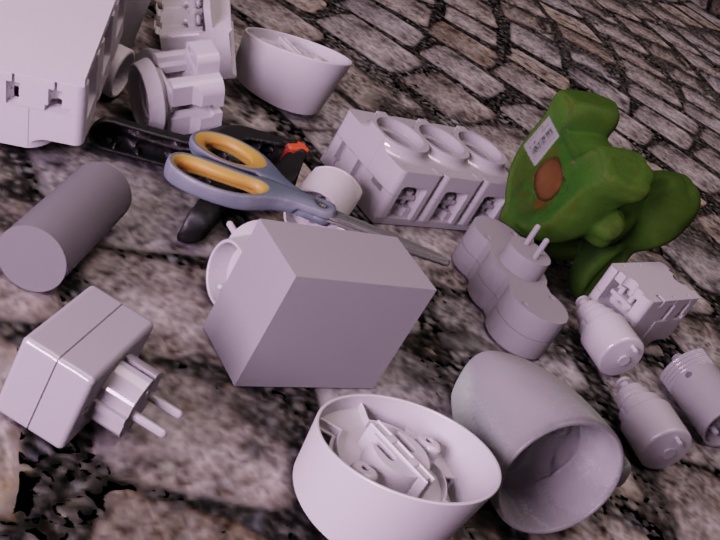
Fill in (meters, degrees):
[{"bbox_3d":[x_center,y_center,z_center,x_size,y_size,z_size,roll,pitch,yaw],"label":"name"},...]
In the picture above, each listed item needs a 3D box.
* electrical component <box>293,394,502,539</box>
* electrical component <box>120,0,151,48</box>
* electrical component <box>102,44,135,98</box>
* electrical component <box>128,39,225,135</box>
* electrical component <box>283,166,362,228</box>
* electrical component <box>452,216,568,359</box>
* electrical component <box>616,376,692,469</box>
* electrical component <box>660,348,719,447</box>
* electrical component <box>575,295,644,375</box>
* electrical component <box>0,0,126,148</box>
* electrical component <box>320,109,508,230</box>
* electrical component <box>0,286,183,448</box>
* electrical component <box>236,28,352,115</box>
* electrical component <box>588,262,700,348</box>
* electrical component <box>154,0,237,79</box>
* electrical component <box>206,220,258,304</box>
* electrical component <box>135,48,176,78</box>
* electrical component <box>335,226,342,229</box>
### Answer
[{"bbox_3d":[0.017,0.106,0.567,0.099,0.064,0.099,24,28,-14],"label":"electrical component"},{"bbox_3d":[-0.209,-0.235,0.898,0.079,0.077,0.043,43,30,23],"label":"electrical component"},{"bbox_3d":[-0.201,-0.159,0.821,0.046,0.040,0.040,25,27,1],"label":"electrical component"},{"bbox_3d":[-0.139,-0.132,0.807,0.057,0.078,0.058,-14,52,-25],"label":"electrical component"},{"bbox_3d":[-0.026,-0.054,0.816,0.043,0.043,0.081,31,27,0],"label":"electrical component"},{"bbox_3d":[0.124,-0.001,0.844,0.052,0.073,0.138,16,31,-26],"label":"electrical component"},{"bbox_3d":[0.208,0.108,0.781,0.040,0.040,0.078,15,31,-28],"label":"electrical component"},{"bbox_3d":[0.274,0.097,0.862,0.043,0.043,0.081,14,32,-29],"label":"electrical component"},{"bbox_3d":[0.196,0.050,0.867,0.040,0.040,0.078,13,32,-30],"label":"electrical component"},{"bbox_3d":[-0.218,-0.154,0.734,0.089,0.061,0.150,11,42,-8],"label":"electrical component"},{"bbox_3d":[0.056,-0.088,0.933,0.150,0.061,0.089,2,39,-43],"label":"electrical component"},{"bbox_3d":[-0.124,0.056,0.529,0.077,0.047,0.065,32,27,2],"label":"electrical component"},{"bbox_3d":[-0.064,-0.187,0.976,0.099,0.064,0.099,24,28,-14],"label":"electrical component"},{"bbox_3d":[0.239,0.031,0.924,0.089,0.055,0.050,-2,41,-46],"label":"electrical component"},{"bbox_3d":[-0.142,-0.209,0.929,0.063,0.078,0.121,-5,35,-5],"label":"electrical component"},{"bbox_3d":[-0.062,-0.005,0.696,0.077,0.044,0.079,6,36,-39],"label":"electrical component"},{"bbox_3d":[-0.147,-0.152,0.862,0.078,0.040,0.040,6,36,-39],"label":"electrical component"},{"bbox_3d":[0.000,0.000,0.749,0.045,0.045,0.055,-4,44,-48],"label":"electrical component"}]
